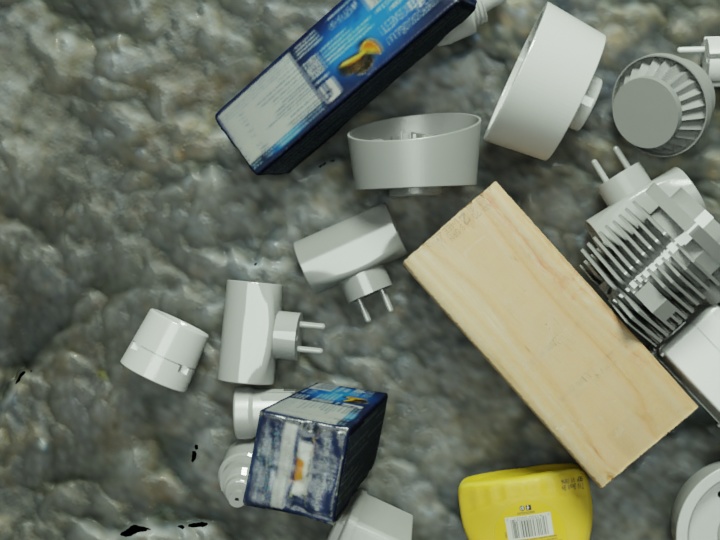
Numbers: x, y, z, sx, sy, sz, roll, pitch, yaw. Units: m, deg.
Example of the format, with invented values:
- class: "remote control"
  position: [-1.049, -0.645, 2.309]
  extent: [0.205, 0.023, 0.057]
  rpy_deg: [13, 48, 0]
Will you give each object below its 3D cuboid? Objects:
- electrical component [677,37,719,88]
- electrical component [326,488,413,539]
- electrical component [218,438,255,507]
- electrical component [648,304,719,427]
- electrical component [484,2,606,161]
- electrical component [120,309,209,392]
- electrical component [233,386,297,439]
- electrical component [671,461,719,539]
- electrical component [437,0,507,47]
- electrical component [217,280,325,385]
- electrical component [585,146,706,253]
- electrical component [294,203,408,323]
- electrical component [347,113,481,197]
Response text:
- class: "electrical component"
  position: [0.273, -0.154, 0.793]
  extent: [0.077, 0.047, 0.065]
  rpy_deg: [0, 88, 6]
- class: "electrical component"
  position: [-0.007, 0.225, 0.778]
  extent: [0.056, 0.109, 0.108]
  rpy_deg: [24, 91, 4]
- class: "electrical component"
  position: [-0.087, 0.156, 0.807]
  extent: [0.040, 0.078, 0.040]
  rpy_deg: [0, 102, 2]
- class: "electrical component"
  position: [0.267, 0.073, 0.779]
  extent: [0.061, 0.062, 0.096]
  rpy_deg: [-43, 85, 3]
- class: "electrical component"
  position: [0.140, -0.131, 0.779]
  extent: [0.060, 0.108, 0.108]
  rpy_deg: [24, 91, 1]
- class: "electrical component"
  position: [-0.149, 0.061, 0.826]
  extent: [0.055, 0.055, 0.047]
  rpy_deg: [26, 87, 6]
- class: "electrical component"
  position: [-0.072, 0.109, 0.824]
  extent: [0.046, 0.040, 0.040]
  rpy_deg: [-2, 88, 1]
- class: "electrical component"
  position: [0.277, 0.187, 0.774]
  extent: [0.108, 0.060, 0.108]
  rpy_deg: [0, 88, 6]
- class: "electrical component"
  position: [0.080, -0.200, 0.817]
  extent: [0.062, 0.043, 0.043]
  rpy_deg: [-22, 86, 4]
- class: "electrical component"
  position: [-0.066, 0.049, 0.823]
  extent: [0.079, 0.043, 0.077]
  rpy_deg: [5, 89, 6]
- class: "electrical component"
  position: [0.202, -0.053, 0.798]
  extent: [0.077, 0.044, 0.079]
  rpy_deg: [-32, 85, 4]
- class: "electrical component"
  position: [0.000, 0.000, 0.818]
  extent: [0.077, 0.043, 0.079]
  rpy_deg: [-24, 86, 5]
- class: "electrical component"
  position: [0.041, -0.086, 0.792]
  extent: [0.099, 0.099, 0.064]
  rpy_deg: [-2, 94, 6]
